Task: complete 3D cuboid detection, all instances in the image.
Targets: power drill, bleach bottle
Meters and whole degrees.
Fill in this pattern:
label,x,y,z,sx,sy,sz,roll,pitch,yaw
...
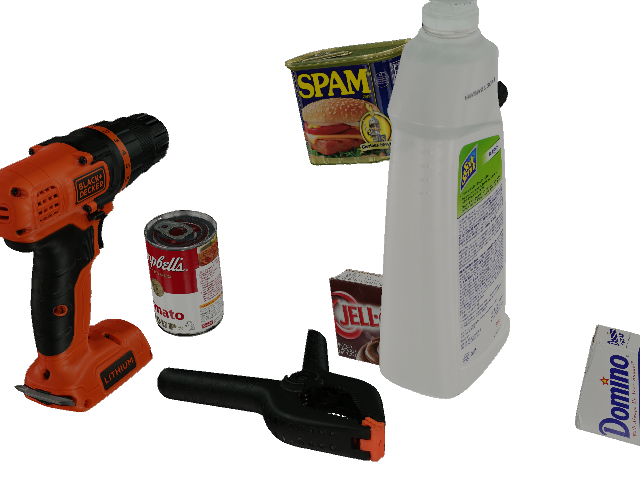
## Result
label,x,y,z,sx,sy,sz,roll,pitch,yaw
power drill,-0.163,0.012,0.763,0.057,0.188,0.184,9,24,25
bleach bottle,0.078,-0.030,0.645,0.068,0.251,0.102,16,36,27

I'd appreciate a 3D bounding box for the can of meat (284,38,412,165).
label,x,y,z,sx,sy,sz,roll,pitch,yaw
can of meat,0.029,-0.106,0.827,0.102,0.084,0.057,2,21,39

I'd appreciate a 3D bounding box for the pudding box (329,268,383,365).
label,x,y,z,sx,sy,sz,roll,pitch,yaw
pudding box,0.066,0.083,1.108,0.114,0.090,0.039,7,24,37

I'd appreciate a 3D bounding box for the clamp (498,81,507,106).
label,x,y,z,sx,sy,sz,roll,pitch,yaw
clamp,0.126,-0.117,1.091,0.120,0.039,0.171,9,44,8

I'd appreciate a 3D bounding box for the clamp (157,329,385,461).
label,x,y,z,sx,sy,sz,roll,pitch,yaw
clamp,-0.010,0.122,0.865,0.164,0.036,0.210,-17,22,-39

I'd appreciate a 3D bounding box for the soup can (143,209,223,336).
label,x,y,z,sx,sy,sz,roll,pitch,yaw
soup can,-0.128,0.031,1.012,0.068,0.102,0.068,-1,32,0

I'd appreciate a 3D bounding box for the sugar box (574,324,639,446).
label,x,y,z,sx,sy,sz,roll,pitch,yaw
sugar box,0.319,0.142,0.935,0.176,0.093,0.048,12,23,16
